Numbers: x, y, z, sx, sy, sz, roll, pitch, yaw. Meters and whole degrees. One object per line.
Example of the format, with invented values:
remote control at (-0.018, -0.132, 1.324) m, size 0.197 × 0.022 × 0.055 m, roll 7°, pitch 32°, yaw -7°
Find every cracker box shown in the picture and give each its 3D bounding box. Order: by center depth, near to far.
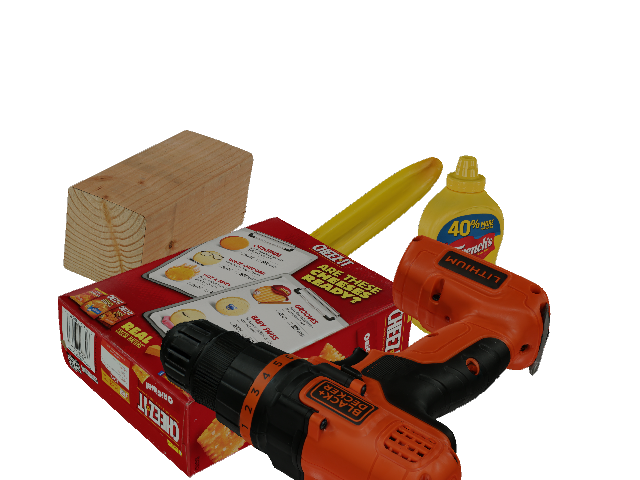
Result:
cracker box at (-0.062, 0.069, 0.800) m, size 0.213 × 0.072 × 0.164 m, roll -21°, pitch 37°, yaw -38°

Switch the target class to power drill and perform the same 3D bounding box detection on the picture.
power drill at (0.029, 0.064, 0.601) m, size 0.185 × 0.057 × 0.187 m, roll 27°, pitch 40°, yaw 28°

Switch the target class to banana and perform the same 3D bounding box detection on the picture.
banana at (0.028, -0.009, 0.966) m, size 0.198 × 0.037 × 0.069 m, roll -36°, pitch 6°, yaw 2°

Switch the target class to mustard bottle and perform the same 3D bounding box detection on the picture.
mustard bottle at (0.151, 0.003, 1.150) m, size 0.096 × 0.192 × 0.058 m, roll -5°, pitch 20°, yaw -21°

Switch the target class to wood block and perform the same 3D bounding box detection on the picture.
wood block at (-0.161, -0.034, 1.091) m, size 0.090 × 0.091 × 0.205 m, roll 21°, pitch 28°, yaw 18°
